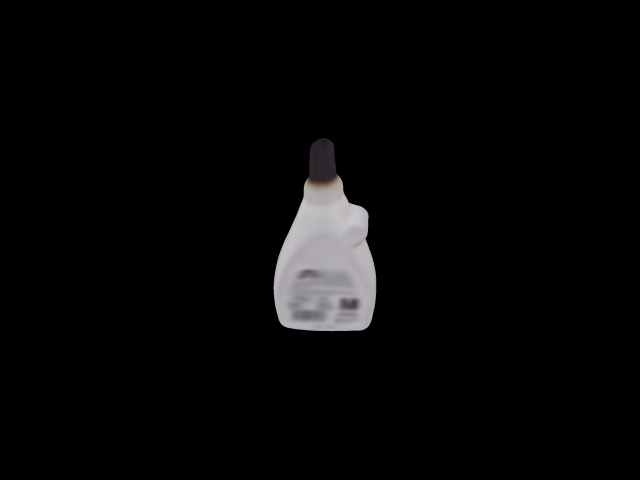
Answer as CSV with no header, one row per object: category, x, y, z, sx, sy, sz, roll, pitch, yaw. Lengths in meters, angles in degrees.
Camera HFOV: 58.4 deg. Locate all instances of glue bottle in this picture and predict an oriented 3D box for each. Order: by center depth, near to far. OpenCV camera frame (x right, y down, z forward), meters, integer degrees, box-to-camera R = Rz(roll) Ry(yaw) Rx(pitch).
glue bottle,0.004,0.001,0.400,0.078,0.173,0.037,2,47,2
